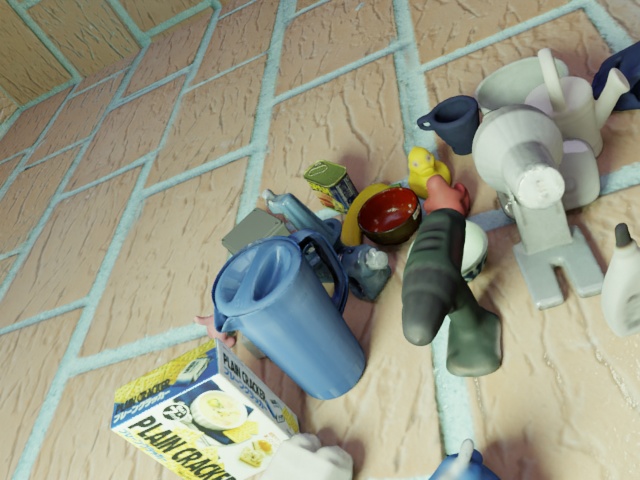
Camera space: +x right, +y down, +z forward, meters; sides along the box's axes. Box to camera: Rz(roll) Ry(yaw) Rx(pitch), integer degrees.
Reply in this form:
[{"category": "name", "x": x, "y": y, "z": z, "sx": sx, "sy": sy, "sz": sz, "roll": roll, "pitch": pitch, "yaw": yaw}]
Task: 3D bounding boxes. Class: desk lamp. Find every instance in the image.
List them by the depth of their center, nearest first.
[{"category": "desk lamp", "x": 0.293, "y": -0.053, "z": 0.768, "sx": 0.117, "sy": 0.214, "sz": 0.203, "roll": -21, "pitch": 39, "yaw": 16}]

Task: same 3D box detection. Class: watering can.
[{"category": "watering can", "x": 0.381, "y": -0.215, "z": 0.894, "sx": 0.172, "sy": 0.195, "sz": 0.100, "roll": -27, "pitch": 38, "yaw": 10}]

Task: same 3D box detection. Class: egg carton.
[{"category": "egg carton", "x": -0.026, "y": 0.321, "z": 0.716, "sx": 0.107, "sy": 0.070, "sz": 0.150, "roll": 8, "pitch": 54, "yaw": 41}]

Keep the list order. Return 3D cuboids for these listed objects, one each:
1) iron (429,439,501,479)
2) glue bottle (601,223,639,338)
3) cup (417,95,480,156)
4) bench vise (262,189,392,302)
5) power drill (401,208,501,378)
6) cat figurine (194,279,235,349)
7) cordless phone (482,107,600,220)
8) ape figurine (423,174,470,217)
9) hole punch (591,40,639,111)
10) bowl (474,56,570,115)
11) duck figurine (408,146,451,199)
[{"category": "iron", "x": 0.099, "y": 0.317, "z": 0.568, "sx": 0.258, "sy": 0.142, "sz": 0.118, "roll": -46, "pitch": 39, "yaw": -15}, {"category": "glue bottle", "x": 0.356, "y": 0.041, "z": 0.653, "sx": 0.078, "sy": 0.174, "sz": 0.037, "roll": -27, "pitch": 38, "yaw": 9}, {"category": "cup", "x": 0.245, "y": -0.202, "z": 1.062, "sx": 0.117, "sy": 0.095, "sz": 0.092, "roll": -7, "pitch": 45, "yaw": 31}, {"category": "bench vise", "x": 0.012, "y": -0.006, "z": 0.918, "sx": 0.206, "sy": 0.220, "sz": 0.121, "roll": -8, "pitch": 45, "yaw": 30}, {"category": "power drill", "x": 0.165, "y": 0.080, "z": 0.721, "sx": 0.075, "sy": 0.209, "sz": 0.229, "roll": -12, "pitch": 43, "yaw": 27}, {"category": "cat figurine", "x": -0.166, "y": 0.110, "z": 1.007, "sx": 0.128, "sy": 0.118, "sz": 0.067, "roll": -46, "pitch": 39, "yaw": -15}, {"category": "cordless phone", "x": 0.323, "y": -0.124, "z": 0.846, "sx": 0.147, "sy": 0.186, "sz": 0.094, "roll": -15, "pitch": 41, "yaw": 23}, {"category": "ape figurine", "x": 0.205, "y": -0.073, "z": 0.954, "sx": 0.077, "sy": 0.092, "sz": 0.076, "roll": -18, "pitch": 40, "yaw": 20}, {"category": "hole punch", "x": 0.506, "y": -0.274, "z": 0.951, "sx": 0.100, "sy": 0.091, "sz": 0.109, "roll": 3, "pitch": 51, "yaw": 38}, {"category": "bowl", "x": 0.372, "y": -0.257, "z": 1.044, "sx": 0.167, "sy": 0.075, "sz": 0.167, "roll": -20, "pitch": 40, "yaw": 18}, {"category": "duck figurine", "x": 0.188, "y": -0.133, "z": 1.037, "sx": 0.077, "sy": 0.086, "sz": 0.104, "roll": -26, "pitch": 38, "yaw": 10}]
